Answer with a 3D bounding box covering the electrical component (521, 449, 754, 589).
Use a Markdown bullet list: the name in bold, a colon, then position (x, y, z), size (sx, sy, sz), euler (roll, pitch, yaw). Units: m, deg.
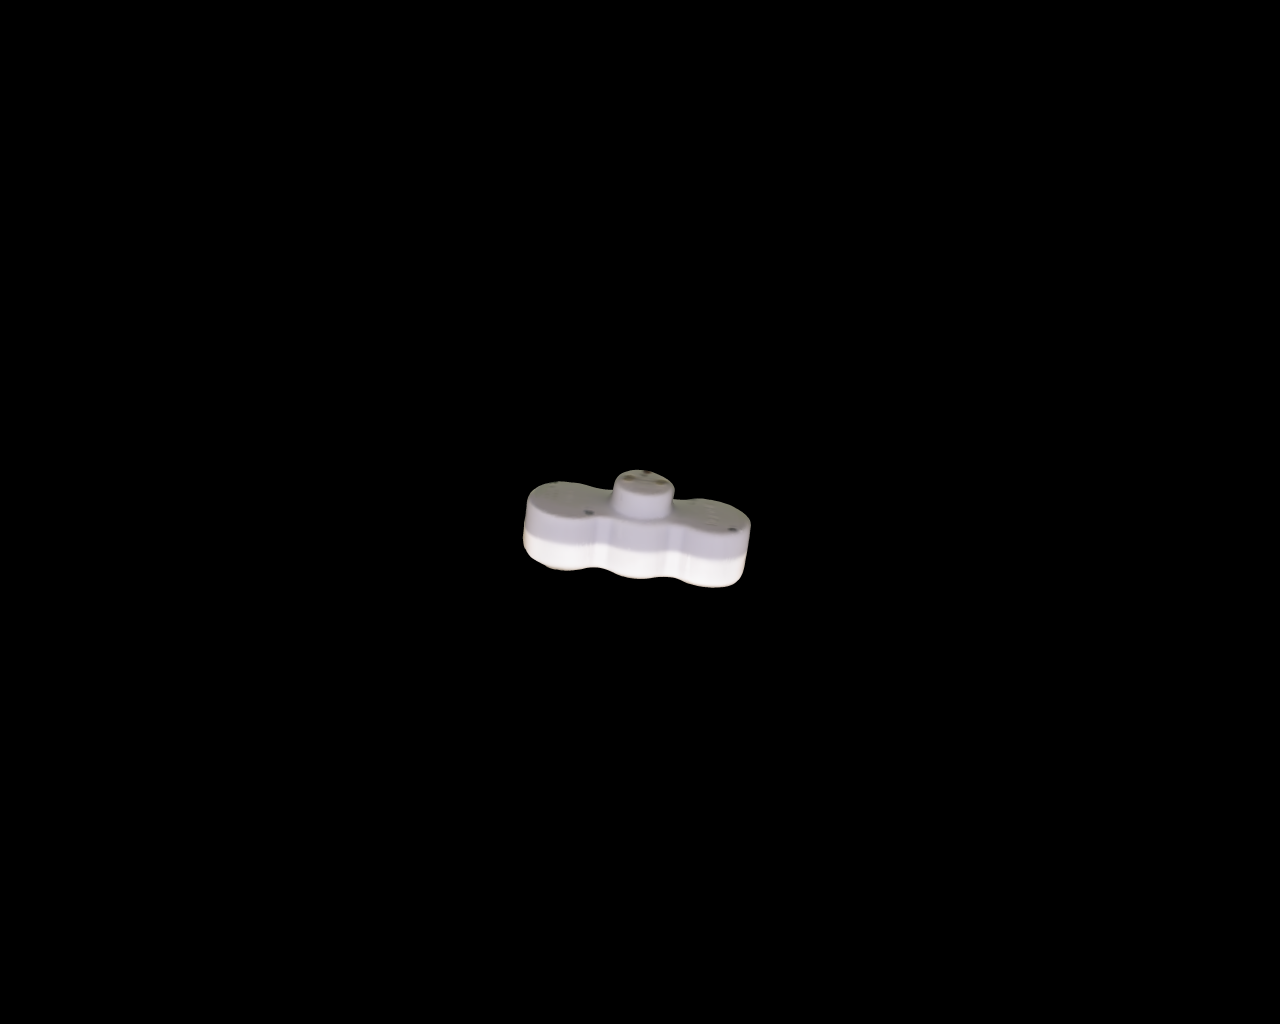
- **electrical component**: position (0.001, -0.003, 0.650), size (0.138, 0.073, 0.052), euler (8, 24, -3)
